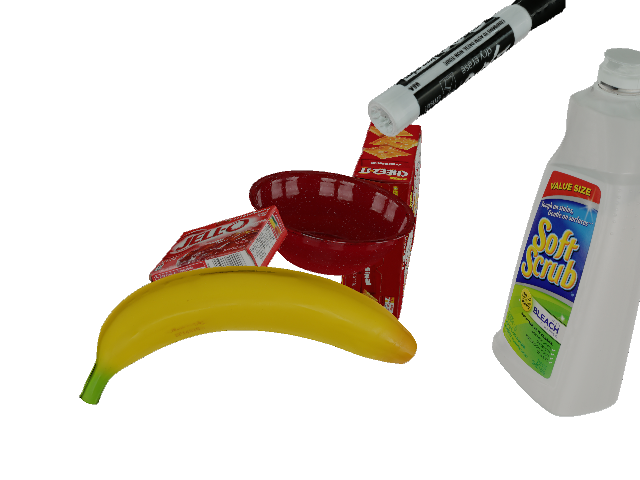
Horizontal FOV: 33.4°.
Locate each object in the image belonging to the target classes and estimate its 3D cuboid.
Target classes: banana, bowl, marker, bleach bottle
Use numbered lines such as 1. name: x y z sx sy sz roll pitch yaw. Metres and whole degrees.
1. banana: -0.042 0.047 0.617 0.197 0.069 0.037 -6 20 -7
2. bowl: 0.007 -0.012 1.030 0.162 0.055 0.162 9 26 -4
3. marker: 0.071 -0.087 0.494 0.121 0.020 0.020 -38 16 -22
4. bleach bottle: 0.177 -0.008 0.715 0.068 0.251 0.103 -9 33 -20

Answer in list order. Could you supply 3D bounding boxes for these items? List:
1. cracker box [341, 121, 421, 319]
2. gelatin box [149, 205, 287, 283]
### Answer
1. cracker box: 0.072 -0.029 1.225 0.072 0.164 0.213 6 23 7
2. gelatin box: -0.078 0.010 0.820 0.089 0.030 0.073 -15 22 24
